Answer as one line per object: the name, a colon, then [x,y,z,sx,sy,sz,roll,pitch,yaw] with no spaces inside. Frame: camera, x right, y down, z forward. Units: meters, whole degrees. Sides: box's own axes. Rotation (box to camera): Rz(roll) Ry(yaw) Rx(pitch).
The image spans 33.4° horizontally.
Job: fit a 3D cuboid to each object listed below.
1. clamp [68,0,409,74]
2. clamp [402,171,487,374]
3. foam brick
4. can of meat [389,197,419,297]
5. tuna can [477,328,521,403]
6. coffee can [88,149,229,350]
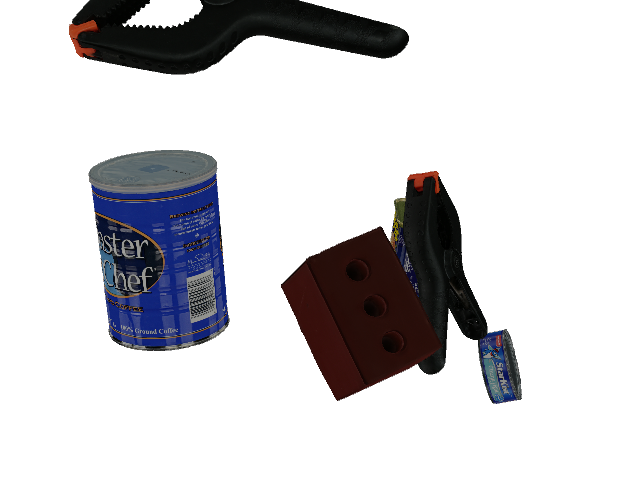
clamp: [-0.056,-0.155,0.692,0.210,0.164,0.036,-27,-17,-9]
clamp: [0.100,0.029,0.925,0.039,0.171,0.120,-12,14,26]
foam brick: [0.022,0.043,0.602,0.052,0.078,0.051,-23,-9,-25]
can of meat: [0.102,0.010,1.140,0.057,0.084,0.102,7,19,-1]
tuna can: [0.213,0.150,1.270,0.034,0.086,0.086,-13,-4,15]
coffee can: [-0.131,0.006,0.878,0.103,0.140,0.103,-3,20,1]
